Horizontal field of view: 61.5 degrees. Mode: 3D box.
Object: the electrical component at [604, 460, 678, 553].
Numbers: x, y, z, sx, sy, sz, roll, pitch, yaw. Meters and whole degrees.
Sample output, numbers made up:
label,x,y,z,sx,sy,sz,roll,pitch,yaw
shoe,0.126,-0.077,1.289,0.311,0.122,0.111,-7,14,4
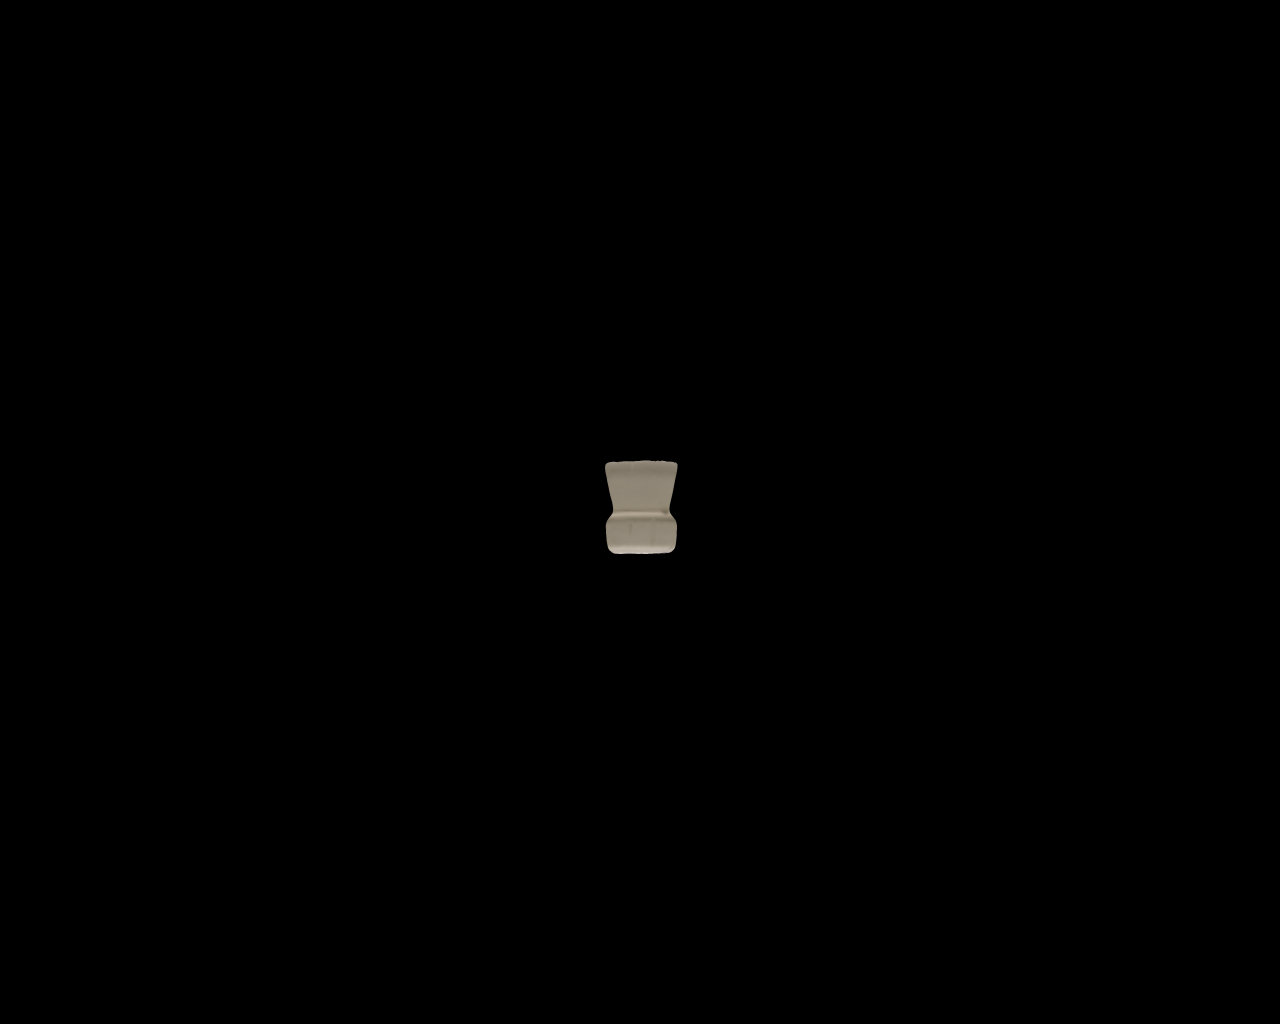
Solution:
label,x,y,z,sx,sy,sz,roll,pitch,yaw
electrical component,0.001,-0.003,0.650,0.045,0.055,0.045,0,-2,0
